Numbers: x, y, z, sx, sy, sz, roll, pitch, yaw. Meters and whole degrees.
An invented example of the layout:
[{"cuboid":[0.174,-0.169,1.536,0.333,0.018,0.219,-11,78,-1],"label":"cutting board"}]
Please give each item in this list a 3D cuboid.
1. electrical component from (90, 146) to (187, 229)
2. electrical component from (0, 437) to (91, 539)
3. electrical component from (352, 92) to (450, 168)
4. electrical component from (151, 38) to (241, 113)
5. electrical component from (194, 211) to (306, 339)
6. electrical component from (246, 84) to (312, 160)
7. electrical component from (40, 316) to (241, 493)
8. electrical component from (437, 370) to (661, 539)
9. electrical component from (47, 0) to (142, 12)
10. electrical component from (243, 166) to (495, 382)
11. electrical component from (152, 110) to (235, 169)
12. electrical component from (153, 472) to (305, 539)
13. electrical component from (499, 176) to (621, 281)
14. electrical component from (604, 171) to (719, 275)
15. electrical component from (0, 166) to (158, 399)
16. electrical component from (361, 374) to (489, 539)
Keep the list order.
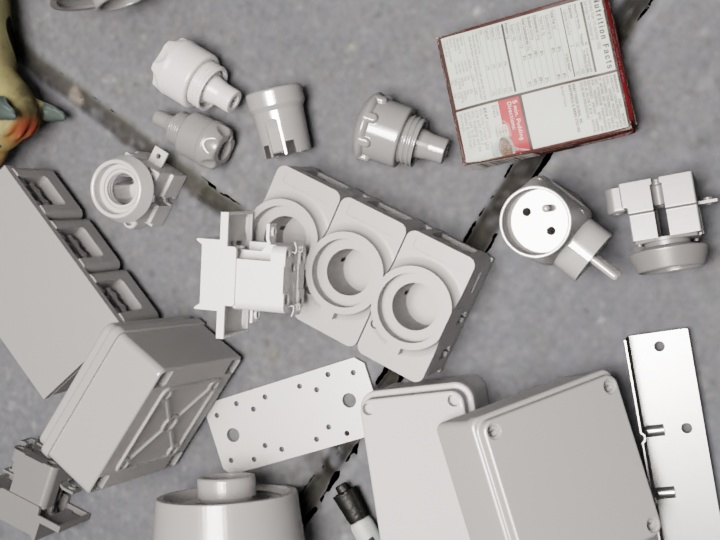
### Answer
[{"cuboid":[-0.163,-0.059,0.783,0.048,0.055,0.066,33,104,15],"label":"electrical component"},{"cuboid":[-0.251,0.169,0.838,0.081,0.042,0.063,21,97,16],"label":"electrical component"},{"cuboid":[0.029,-0.089,0.720,0.062,0.048,0.048,20,100,10],"label":"electrical component"},{"cuboid":[-0.114,-0.135,0.768,0.062,0.043,0.043,33,104,13],"label":"electrical component"},{"cuboid":[-0.069,0.003,0.694,0.064,0.042,0.081,5,96,18],"label":"electrical component"},{"cuboid":[-0.055,-0.103,0.752,0.040,0.040,0.046,-11,96,20],"label":"electrical component"},{"cuboid":[-0.153,0.092,0.760,0.056,0.109,0.108,38,105,19],"label":"electrical component"},{"cuboid":[0.117,0.129,0.667,0.056,0.109,0.108,-21,86,63],"label":"electrical component"},{"cuboid":[-0.176,-0.217,0.753,0.108,0.108,0.060,-19,93,20],"label":"electrical component"},{"cuboid":[0.000,0.000,0.726,0.150,0.062,0.089,27,102,16],"label":"electrical component"},{"cuboid":[-0.123,-0.099,0.778,0.061,0.035,0.035,27,102,18],"label":"electrical component"},{"cuboid":[-0.092,0.174,0.749,0.108,0.108,0.060,-4,86,20],"label":"electrical component"},{"cuboid":[0.130,-0.020,0.671,0.079,0.077,0.043,40,105,13],"label":"electrical component"},{"cuboid":[0.189,-0.027,0.666,0.066,0.048,0.055,-10,83,20],"label":"electrical component"},{"cuboid":[-0.234,0.007,0.810,0.089,0.062,0.150,-41,80,17],"label":"electrical component"},{"cuboid":[0.049,0.131,0.720,0.078,0.057,0.113,-9,91,20],"label":"electrical component"}]
